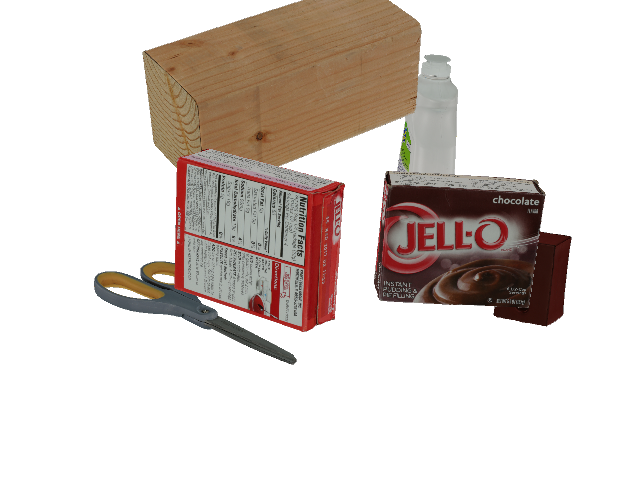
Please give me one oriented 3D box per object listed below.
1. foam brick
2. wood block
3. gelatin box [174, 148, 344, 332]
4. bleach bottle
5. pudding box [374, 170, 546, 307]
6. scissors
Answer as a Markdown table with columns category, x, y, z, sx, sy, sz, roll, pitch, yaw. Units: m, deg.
| category | x | y | z | sx | sy | sz | roll | pitch | yaw |
| --- | --- | --- | --- | --- | --- | --- | --- | --- | --- |
| foam brick | 0.194 | 0.033 | 0.978 | 0.053 | 0.078 | 0.051 | 10 | 15 | 28 |
| wood block | -0.028 | -0.127 | 0.866 | 0.205 | 0.091 | 0.090 | -24 | 46 | -25 |
| gelatin box | -0.032 | -0.002 | 0.541 | 0.089 | 0.073 | 0.030 | 16 | 23 | 31 |
| bleach bottle | 0.117 | -0.076 | 1.176 | 0.068 | 0.251 | 0.102 | 0 | 25 | -10 |
| pudding box | 0.099 | -0.001 | 0.769 | 0.113 | 0.090 | 0.039 | 2 | 24 | -3 |
| scissors | -0.094 | 0.055 | 0.898 | 0.202 | 0.016 | 0.096 | 15 | 24 | 18 |
